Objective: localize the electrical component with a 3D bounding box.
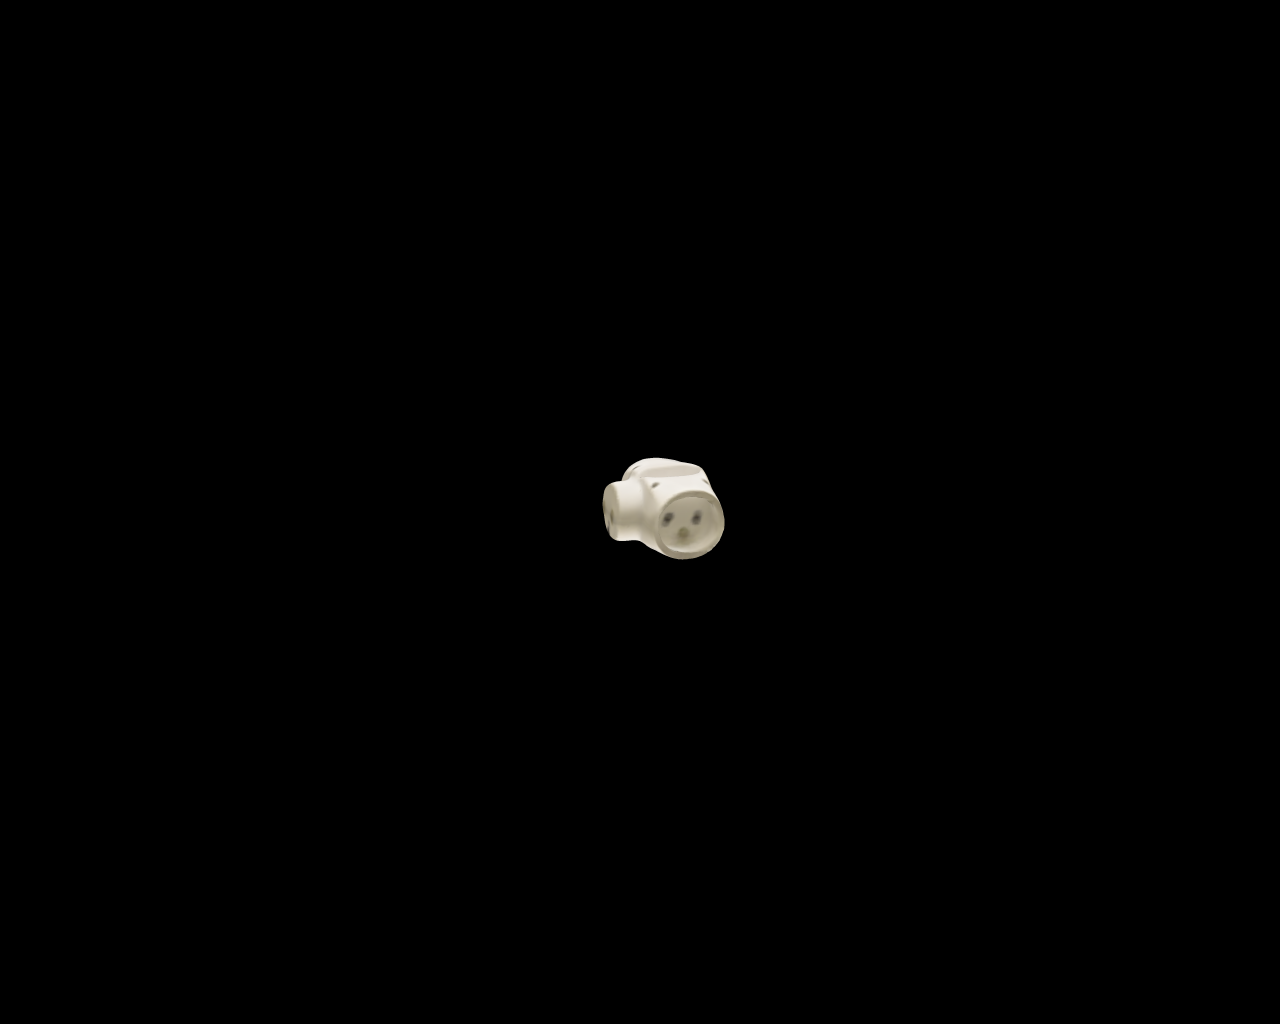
[{"bbox_3d":[0.001,-0.003,0.650,0.079,0.043,0.077,-5,19,-15],"label":"electrical component"}]
